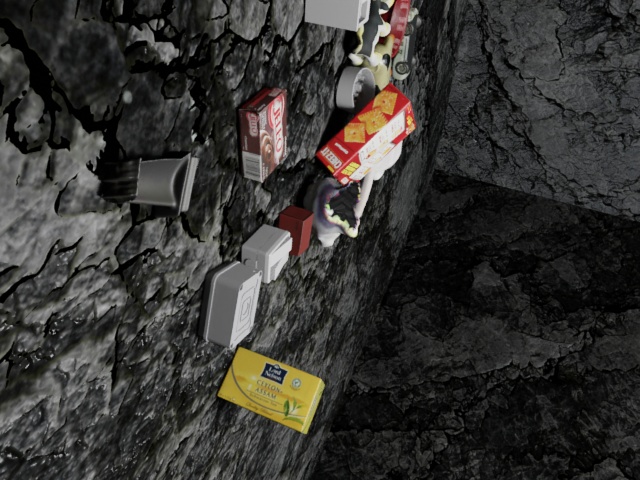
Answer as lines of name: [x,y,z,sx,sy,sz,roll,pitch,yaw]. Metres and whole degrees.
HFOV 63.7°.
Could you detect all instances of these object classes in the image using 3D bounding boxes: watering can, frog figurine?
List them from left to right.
frog figurine: [0.003,-0.054,1.069,0.123,0.138,0.158,-13,-2,-35]
watering can: [0.153,-0.237,1.364,0.104,0.355,0.219,15,-33,16]
